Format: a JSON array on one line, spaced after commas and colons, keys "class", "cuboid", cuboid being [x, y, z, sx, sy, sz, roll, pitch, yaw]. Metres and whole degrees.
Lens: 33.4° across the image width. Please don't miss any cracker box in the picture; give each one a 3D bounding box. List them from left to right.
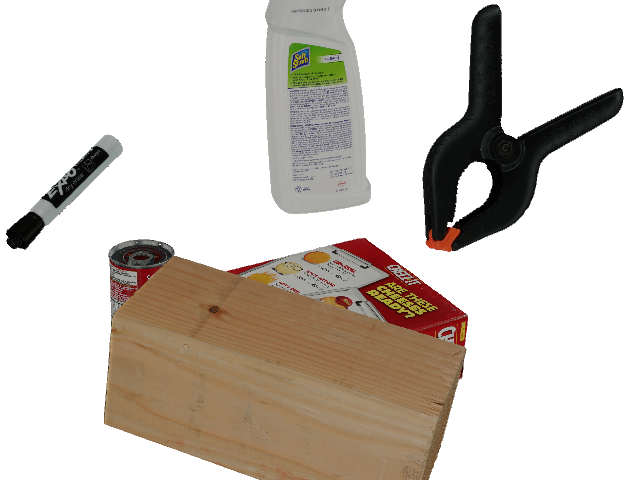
[{"class": "cracker box", "cuboid": [-0.013, 0.080, 0.883, 0.213, 0.072, 0.164, -13, 30, -26]}]

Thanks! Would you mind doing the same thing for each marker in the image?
[{"class": "marker", "cuboid": [-0.191, -0.036, 0.798, 0.020, 0.020, 0.121, 0, 41, 41]}]

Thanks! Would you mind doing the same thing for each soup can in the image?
[{"class": "soup can", "cuboid": [-0.188, 0.059, 1.125, 0.068, 0.102, 0.068, 2, 23, -1]}]

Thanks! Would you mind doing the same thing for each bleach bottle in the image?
[{"class": "bleach bottle", "cuboid": [-0.001, -0.151, 1.008, 0.102, 0.251, 0.068, -9, 32, -15]}]

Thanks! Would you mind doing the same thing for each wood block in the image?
[{"class": "wood block", "cuboid": [-0.023, 0.093, 0.681, 0.206, 0.090, 0.090, 17, 30, 13]}]

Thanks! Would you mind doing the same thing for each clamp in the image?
[{"class": "clamp", "cuboid": [0.133, -0.064, 0.737, 0.120, 0.171, 0.039, 23, 0, -3]}]
